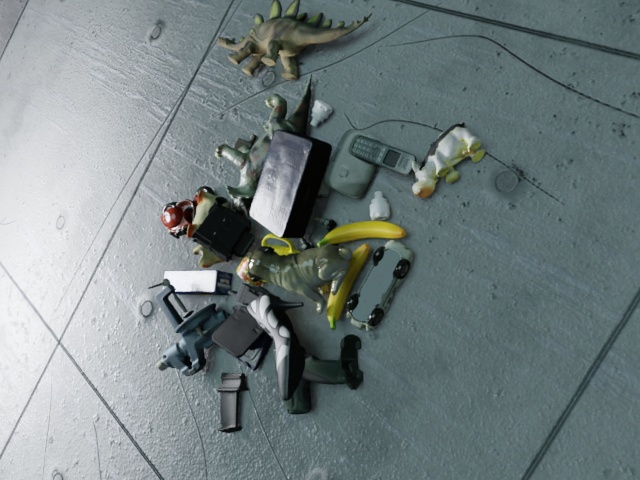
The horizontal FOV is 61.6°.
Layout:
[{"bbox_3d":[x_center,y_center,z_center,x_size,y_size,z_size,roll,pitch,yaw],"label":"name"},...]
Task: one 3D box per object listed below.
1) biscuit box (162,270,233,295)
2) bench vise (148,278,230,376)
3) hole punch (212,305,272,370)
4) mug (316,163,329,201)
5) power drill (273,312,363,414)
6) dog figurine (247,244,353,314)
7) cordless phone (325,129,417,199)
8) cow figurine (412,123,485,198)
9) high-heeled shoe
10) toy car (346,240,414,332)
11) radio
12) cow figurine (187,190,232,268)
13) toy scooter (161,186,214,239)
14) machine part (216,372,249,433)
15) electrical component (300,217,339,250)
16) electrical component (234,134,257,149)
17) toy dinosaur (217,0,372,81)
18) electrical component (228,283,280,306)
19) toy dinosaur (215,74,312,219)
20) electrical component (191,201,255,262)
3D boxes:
[{"bbox_3d":[-0.327,0.113,1.418,0.203,0.062,0.059,-3,77,34],"label":"biscuit box"},{"bbox_3d":[-0.346,0.211,1.352,0.223,0.129,0.240,-37,84,12],"label":"bench vise"},{"bbox_3d":[-0.175,0.235,1.284,0.142,0.092,0.116,23,61,38],"label":"hole punch"},{"bbox_3d":[-0.026,-0.146,1.278,0.110,0.080,0.107,-18,75,28],"label":"mug"},{"bbox_3d":[-0.014,0.254,1.166,0.207,0.086,0.232,-13,70,26],"label":"power drill"},{"bbox_3d":[-0.046,0.046,1.147,0.190,0.121,0.172,28,108,-9],"label":"dog figurine"},{"bbox_3d":[0.114,-0.152,1.186,0.184,0.088,0.146,26,92,31],"label":"cordless phone"},{"bbox_3d":[0.247,-0.166,1.107,0.167,0.068,0.098,-39,54,15],"label":"cow figurine"},{"bbox_3d":[-0.108,0.221,1.143,0.145,0.086,0.249,-10,48,20],"label":"high-heeled shoe"},{"bbox_3d":[0.125,0.096,1.129,0.074,0.056,0.201,31,97,29],"label":"toy car"},{"bbox_3d":[-0.071,-0.130,1.223,0.131,0.073,0.229,30,108,36],"label":"radio"},{"bbox_3d":[-0.277,-0.021,1.391,0.127,0.085,0.195,13,72,-7],"label":"cow figurine"},{"bbox_3d":[-0.358,-0.057,1.478,0.184,0.075,0.135,-25,65,21],"label":"toy scooter"},{"bbox_3d":[-0.212,0.389,1.286,0.084,0.039,0.139,-5,73,27],"label":"machine part"},{"bbox_3d":[-0.001,-0.004,1.244,0.102,0.045,0.078,-41,58,19],"label":"electrical component"},{"bbox_3d":[-0.207,-0.249,1.458,0.063,0.021,0.094,30,95,36],"label":"electrical component"},{"bbox_3d":[-0.088,-0.530,1.406,0.472,0.105,0.198,15,83,31],"label":"toy dinosaur"},{"bbox_3d":[-0.166,0.134,1.301,0.119,0.074,0.047,26,94,38],"label":"electrical component"},{"bbox_3d":[-0.115,-0.223,1.340,0.405,0.131,0.192,-46,70,10],"label":"toy dinosaur"},{"bbox_3d":[-0.230,-0.015,1.322,0.134,0.058,0.115,29,74,3],"label":"electrical component"}]
